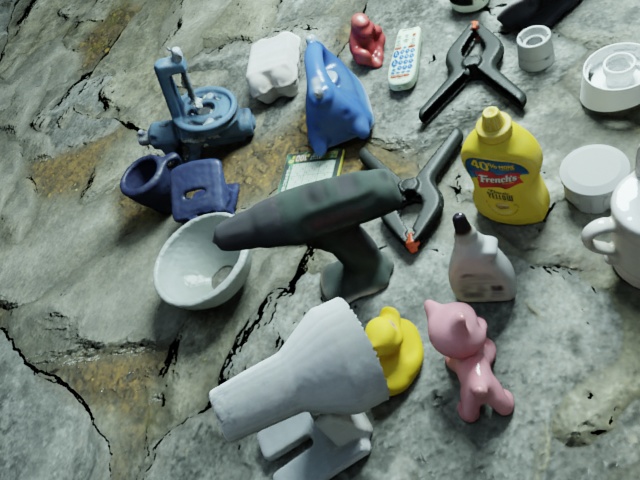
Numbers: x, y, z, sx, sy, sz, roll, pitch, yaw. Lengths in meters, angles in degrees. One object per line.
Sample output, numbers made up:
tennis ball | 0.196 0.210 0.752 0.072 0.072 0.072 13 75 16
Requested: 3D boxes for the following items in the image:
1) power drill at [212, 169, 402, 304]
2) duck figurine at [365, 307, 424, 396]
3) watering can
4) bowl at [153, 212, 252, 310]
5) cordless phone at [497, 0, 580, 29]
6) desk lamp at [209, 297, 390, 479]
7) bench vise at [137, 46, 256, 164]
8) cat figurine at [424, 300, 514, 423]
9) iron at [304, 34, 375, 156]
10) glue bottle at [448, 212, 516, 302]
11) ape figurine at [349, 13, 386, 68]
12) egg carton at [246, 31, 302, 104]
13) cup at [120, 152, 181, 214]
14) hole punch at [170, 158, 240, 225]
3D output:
power drill | 0.007 0.003 0.743 0.229 0.209 0.075 -26 50 9
duck figurine | 0.080 0.132 0.698 0.077 0.086 0.104 4 60 29
watering can | 0.367 -0.036 0.600 0.173 0.195 0.100 -36 49 0
bowl | -0.169 0.044 0.891 0.167 0.075 0.167 -13 53 18
cordless phone | 0.340 -0.436 0.896 0.148 0.186 0.093 -45 50 -8
desk lamp | -0.012 0.180 0.627 0.203 0.214 0.117 -35 49 1
bench vise | -0.246 -0.226 1.020 0.207 0.220 0.121 -34 49 2
cat figurine | 0.162 0.126 0.641 0.067 0.118 0.127 -22 51 12
iron | 0.007 -0.273 0.978 0.118 0.142 0.258 -20 51 13
glue bottle | 0.180 0.020 0.668 0.078 0.174 0.037 -3 57 25
ape figurine | 0.081 -0.368 1.040 0.078 0.092 0.076 -45 50 -8
egg carton | -0.087 -0.339 1.118 0.107 0.070 0.150 -12 54 19
cup | -0.286 -0.100 1.036 0.118 0.095 0.091 -36 49 0
hole punch | -0.200 -0.075 0.978 0.108 0.091 0.101 -11 54 20
